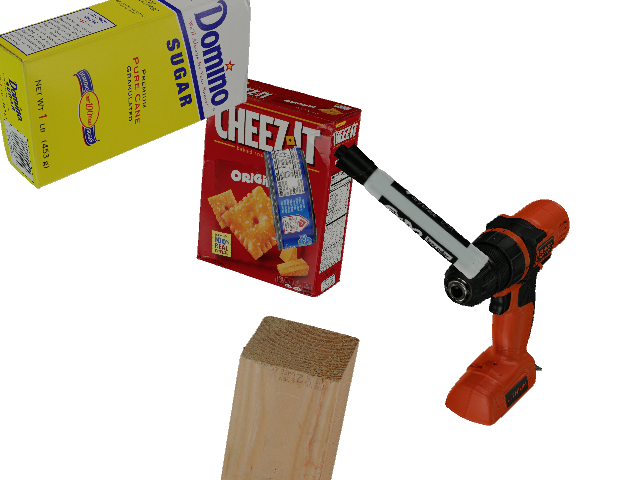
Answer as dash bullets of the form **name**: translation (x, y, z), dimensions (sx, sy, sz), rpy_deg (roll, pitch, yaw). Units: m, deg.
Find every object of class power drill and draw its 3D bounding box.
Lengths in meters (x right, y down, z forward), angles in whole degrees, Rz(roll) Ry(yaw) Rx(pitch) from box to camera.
- **power drill**: translation (0.159, 0.070, 0.959), dimensions (0.057, 0.188, 0.184), rpy_deg (24, 34, 30)

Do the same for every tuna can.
- **tuna can**: translation (-0.026, -0.036, 0.912), dimensions (0.033, 0.086, 0.086), rpy_deg (-9, 0, -4)

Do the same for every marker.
- **marker**: translation (0.057, -0.021, 0.693), dimensions (0.121, 0.020, 0.020), rpy_deg (41, 3, 3)

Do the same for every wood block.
- **wood block**: translation (-0.033, 0.185, 0.957), dimensions (0.090, 0.206, 0.090), rpy_deg (14, 22, 8)

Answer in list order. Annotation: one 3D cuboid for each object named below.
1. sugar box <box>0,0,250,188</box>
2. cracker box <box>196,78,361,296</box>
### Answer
- **sugar box**: translation (-0.124, -0.109, 0.698), dimensions (0.175, 0.093, 0.048), rpy_deg (-27, 48, -33)
- **cracker box**: translation (-0.052, -0.060, 1.207), dimensions (0.164, 0.214, 0.072), rpy_deg (18, 27, 24)
